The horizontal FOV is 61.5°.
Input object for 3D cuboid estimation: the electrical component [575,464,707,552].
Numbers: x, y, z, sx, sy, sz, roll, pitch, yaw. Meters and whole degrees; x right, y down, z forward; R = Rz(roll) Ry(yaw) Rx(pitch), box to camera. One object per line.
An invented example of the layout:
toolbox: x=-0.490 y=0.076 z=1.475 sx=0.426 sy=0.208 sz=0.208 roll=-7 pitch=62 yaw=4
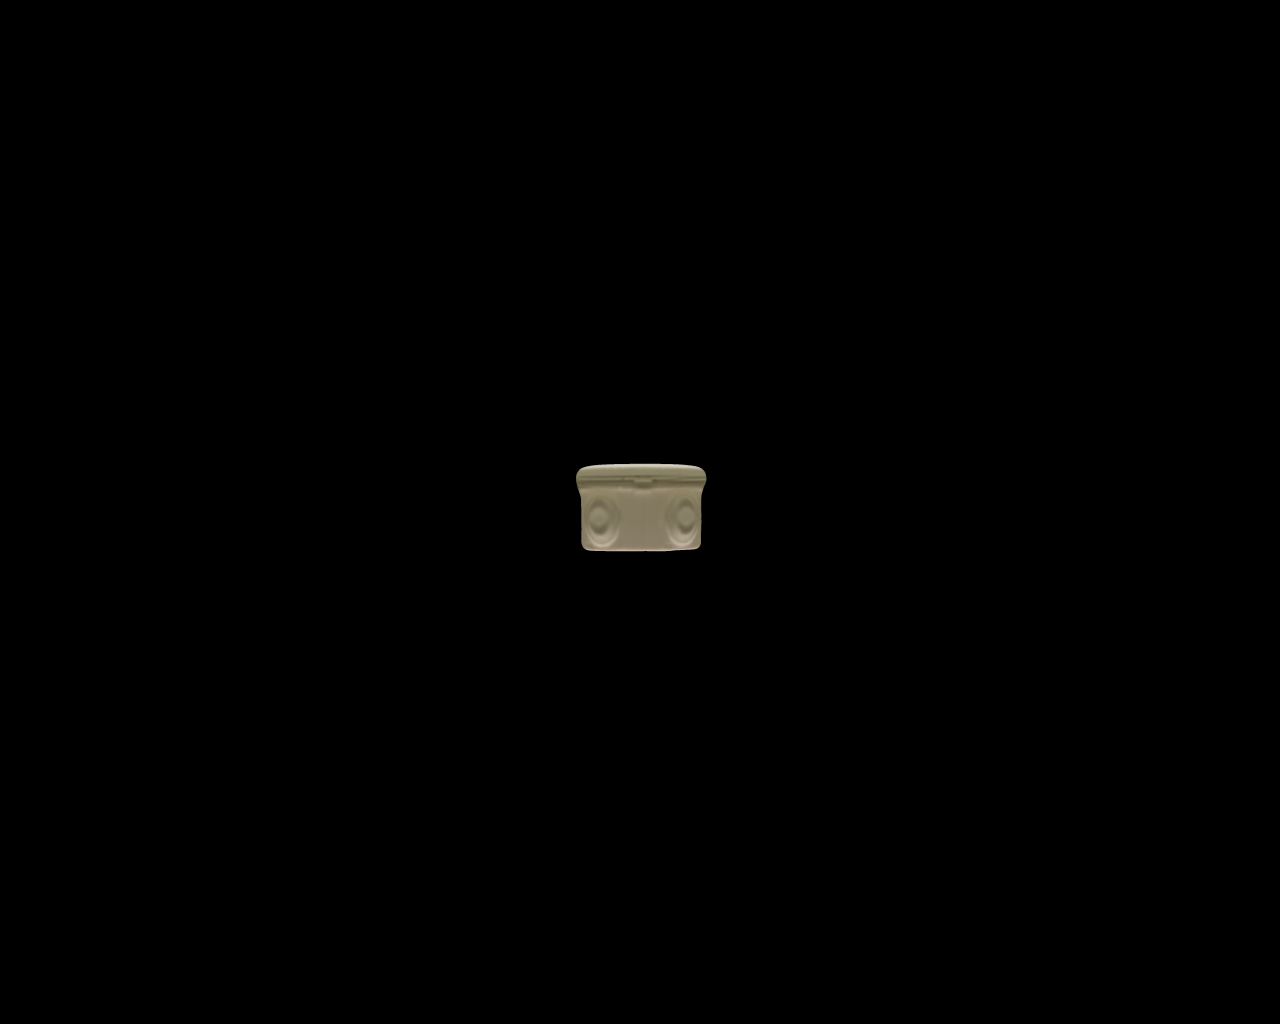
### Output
electrical component: x=0.001 y=-0.003 z=0.650 sx=0.080 sy=0.051 sz=0.080 roll=0 pitch=0 yaw=0
